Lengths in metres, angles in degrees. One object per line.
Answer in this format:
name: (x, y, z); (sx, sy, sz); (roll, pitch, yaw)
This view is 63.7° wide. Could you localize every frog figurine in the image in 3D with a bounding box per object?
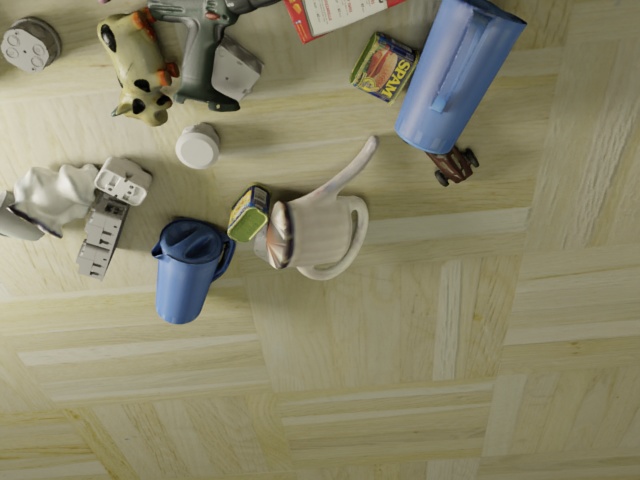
frog figurine: (-0.518, -0.099, 1.028); (0.136, 0.123, 0.160); (43, 81, -21)

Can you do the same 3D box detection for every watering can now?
watering can: (0.003, -0.053, 1.051); (0.225, 0.106, 0.340); (-7, 125, -24)
